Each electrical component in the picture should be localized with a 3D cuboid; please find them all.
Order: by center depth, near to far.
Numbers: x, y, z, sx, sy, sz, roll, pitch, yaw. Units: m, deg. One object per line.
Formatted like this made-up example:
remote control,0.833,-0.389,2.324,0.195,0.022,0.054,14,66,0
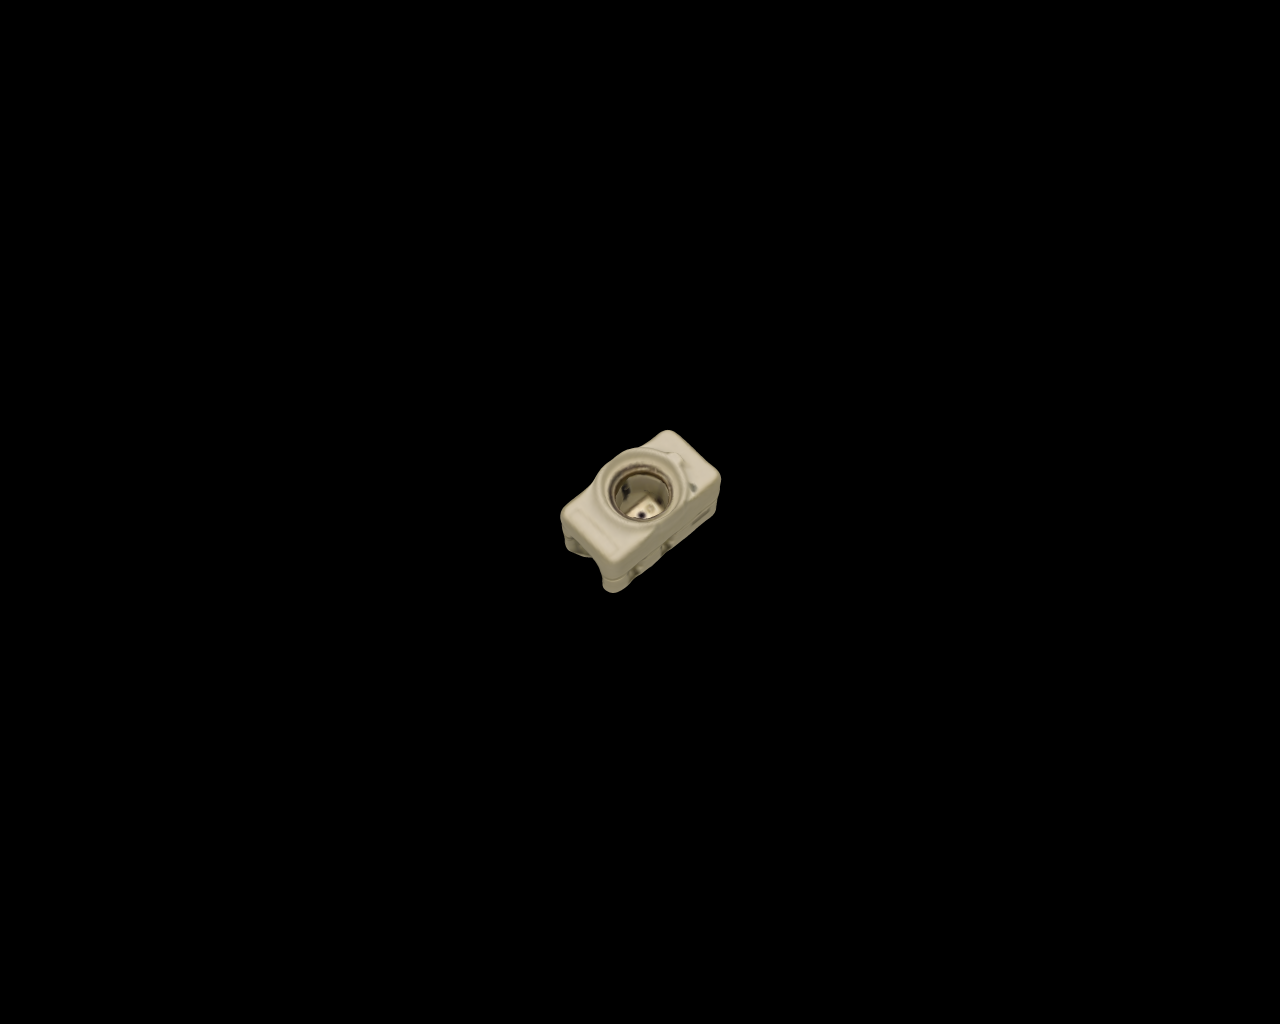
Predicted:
electrical component,0.001,-0.003,0.650,0.090,0.050,0.055,-38,-21,-18
